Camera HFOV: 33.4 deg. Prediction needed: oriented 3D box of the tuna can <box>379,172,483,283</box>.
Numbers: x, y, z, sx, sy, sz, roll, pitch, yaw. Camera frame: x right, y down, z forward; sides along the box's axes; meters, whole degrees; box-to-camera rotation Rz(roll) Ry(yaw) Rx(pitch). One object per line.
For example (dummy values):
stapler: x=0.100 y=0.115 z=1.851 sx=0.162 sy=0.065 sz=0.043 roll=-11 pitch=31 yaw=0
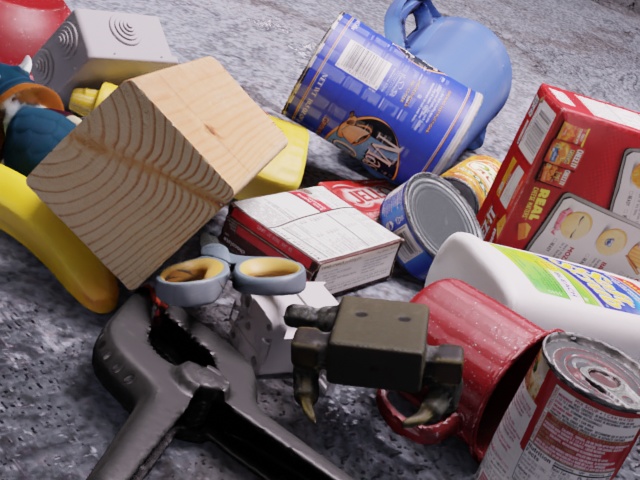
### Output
tuna can: x=0.087 y=-0.008 z=0.842 sx=0.086 sy=0.034 sz=0.086 roll=25 pitch=48 yaw=-32

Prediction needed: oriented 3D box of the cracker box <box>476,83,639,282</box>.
cracker box: x=0.250 y=-0.022 z=0.890 sx=0.213 sy=0.164 sz=0.072 roll=14 pitch=27 yaw=-14

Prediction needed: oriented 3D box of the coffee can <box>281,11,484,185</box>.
coffee can: x=0.053 y=-0.115 z=0.909 sx=0.140 sy=0.103 sz=0.102 roll=31 pitch=24 yaw=-2

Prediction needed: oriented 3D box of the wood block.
wood block: x=-0.095 y=-0.054 z=0.697 sx=0.091 sy=0.090 sz=0.206 roll=47 pitch=14 yaw=-5

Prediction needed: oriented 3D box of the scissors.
scissors: x=-0.049 y=0.012 z=0.679 sx=0.096 sy=0.016 sz=0.201 roll=0 pitch=11 yaw=6

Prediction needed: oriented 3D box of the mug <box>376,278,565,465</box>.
mug: x=0.083 y=0.081 z=0.643 sx=0.117 sy=0.093 sz=0.082 roll=-32 pitch=48 yaw=-30

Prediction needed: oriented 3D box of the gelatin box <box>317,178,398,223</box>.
gelatin box: x=0.047 y=-0.022 z=0.889 sx=0.089 sy=0.030 sz=0.073 roll=-6 pitch=35 yaw=-47

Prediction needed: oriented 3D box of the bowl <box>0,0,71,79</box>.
bowl: x=-0.283 y=-0.201 z=0.969 sx=0.162 sy=0.055 sz=0.162 roll=18 pitch=24 yaw=-8

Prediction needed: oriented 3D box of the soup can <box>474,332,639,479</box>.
soup can: x=0.133 y=0.111 z=0.587 sx=0.068 sy=0.102 sz=0.068 roll=18 pitch=24 yaw=-8

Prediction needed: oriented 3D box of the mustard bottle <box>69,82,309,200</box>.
mustard bottle: x=-0.107 y=-0.084 z=0.859 sx=0.191 sy=0.058 sz=0.096 roll=17 pitch=37 yaw=-7

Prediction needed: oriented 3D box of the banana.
banana: x=-0.196 y=-0.013 z=0.669 sx=0.198 sy=0.037 sz=0.069 roll=26 pitch=42 yaw=13

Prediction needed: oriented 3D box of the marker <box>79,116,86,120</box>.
marker: x=-0.132 y=-0.101 z=0.810 sx=0.120 sy=0.020 sz=0.020 roll=-26 pitch=48 yaw=-28

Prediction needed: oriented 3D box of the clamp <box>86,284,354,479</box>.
clamp: x=-0.056 y=0.090 z=0.556 sx=0.164 sy=0.036 sz=0.210 roll=18 pitch=18 yaw=-26

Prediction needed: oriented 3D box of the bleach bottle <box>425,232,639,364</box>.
bleach bottle: x=0.208 y=0.055 z=0.821 sx=0.250 sy=0.068 sz=0.103 roll=8 pitch=28 yaw=-32

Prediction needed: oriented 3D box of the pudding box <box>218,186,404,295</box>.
pudding box: x=-0.005 y=0.001 z=0.788 sx=0.090 sy=0.039 sz=0.113 roll=35 pitch=30 yaw=28

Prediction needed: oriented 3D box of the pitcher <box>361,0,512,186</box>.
pitcher: x=0.107 y=-0.150 z=1.080 sx=0.149 sy=0.145 sz=0.242 roll=28 pitch=27 yaw=7
